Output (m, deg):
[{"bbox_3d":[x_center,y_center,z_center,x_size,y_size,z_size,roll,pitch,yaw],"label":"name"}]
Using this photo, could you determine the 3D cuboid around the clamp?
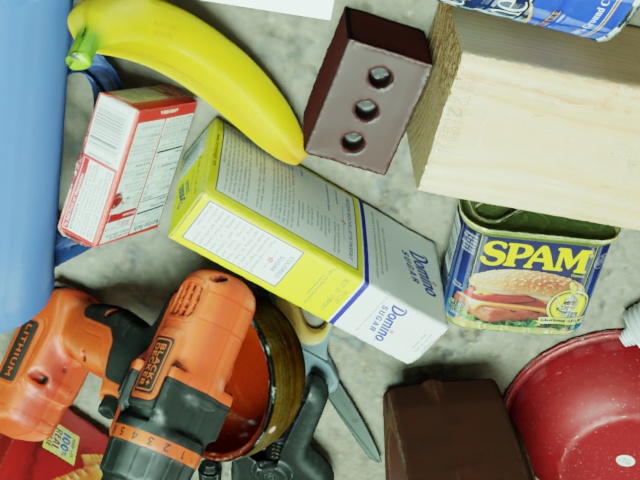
[{"bbox_3d":[-0.027,0.158,0.795,0.120,0.039,0.171,-10,131,25],"label":"clamp"}]

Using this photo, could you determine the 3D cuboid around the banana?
[{"bbox_3d":[-0.074,-0.094,0.594,0.037,0.069,0.197,-17,160,32],"label":"banana"}]

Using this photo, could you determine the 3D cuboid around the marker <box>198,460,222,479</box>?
[{"bbox_3d":[-0.088,0.221,0.851,0.020,0.020,0.121,2,124,-3],"label":"marker"}]

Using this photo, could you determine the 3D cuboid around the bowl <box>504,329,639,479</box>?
[{"bbox_3d":[0.216,0.144,0.785,0.162,0.055,0.162,-1,124,-1],"label":"bowl"}]

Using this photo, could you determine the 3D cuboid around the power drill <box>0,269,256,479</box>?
[{"bbox_3d":[-0.132,0.101,0.652,0.188,0.184,0.057,5,154,46],"label":"power drill"}]

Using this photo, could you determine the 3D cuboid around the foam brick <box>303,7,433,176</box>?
[{"bbox_3d":[0.026,-0.087,0.625,0.053,0.051,0.078,15,123,-11],"label":"foam brick"}]

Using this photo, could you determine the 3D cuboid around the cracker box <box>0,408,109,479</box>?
[{"bbox_3d":[-0.159,0.230,0.756,0.213,0.164,0.072,41,120,-18],"label":"cracker box"}]

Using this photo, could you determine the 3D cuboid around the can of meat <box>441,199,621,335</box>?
[{"bbox_3d":[0.132,0.013,0.693,0.102,0.057,0.084,6,127,-4],"label":"can of meat"}]

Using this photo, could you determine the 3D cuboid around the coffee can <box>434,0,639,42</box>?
[{"bbox_3d":[0.092,-0.166,0.542,0.140,0.103,0.103,11,123,-9],"label":"coffee can"}]

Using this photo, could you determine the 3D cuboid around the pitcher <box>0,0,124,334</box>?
[{"bbox_3d":[-0.192,-0.076,0.593,0.145,0.149,0.243,19,120,4],"label":"pitcher"}]

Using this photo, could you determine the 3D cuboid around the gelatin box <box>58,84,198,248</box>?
[{"bbox_3d":[-0.112,-0.044,0.626,0.030,0.073,0.089,26,109,14],"label":"gelatin box"}]

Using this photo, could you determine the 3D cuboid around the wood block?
[{"bbox_3d":[0.162,-0.069,0.617,0.206,0.091,0.090,10,124,-8],"label":"wood block"}]

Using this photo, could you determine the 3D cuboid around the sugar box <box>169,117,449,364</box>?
[{"bbox_3d":[-0.005,0.001,0.660,0.176,0.093,0.048,32,119,-20],"label":"sugar box"}]

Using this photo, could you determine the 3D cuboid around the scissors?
[{"bbox_3d":[-0.017,0.097,0.771,0.096,0.016,0.202,-8,124,6],"label":"scissors"}]
